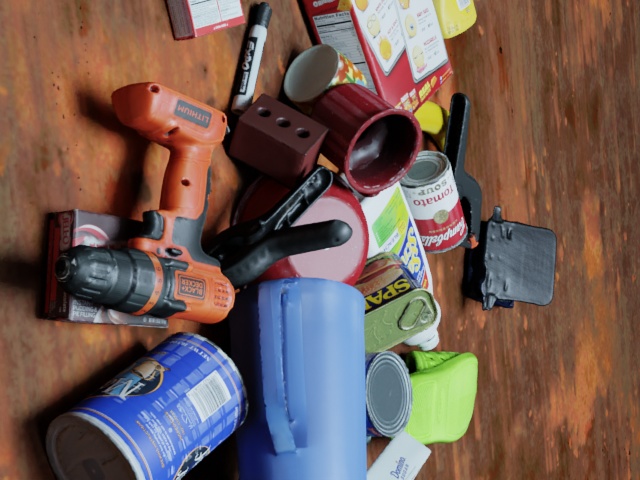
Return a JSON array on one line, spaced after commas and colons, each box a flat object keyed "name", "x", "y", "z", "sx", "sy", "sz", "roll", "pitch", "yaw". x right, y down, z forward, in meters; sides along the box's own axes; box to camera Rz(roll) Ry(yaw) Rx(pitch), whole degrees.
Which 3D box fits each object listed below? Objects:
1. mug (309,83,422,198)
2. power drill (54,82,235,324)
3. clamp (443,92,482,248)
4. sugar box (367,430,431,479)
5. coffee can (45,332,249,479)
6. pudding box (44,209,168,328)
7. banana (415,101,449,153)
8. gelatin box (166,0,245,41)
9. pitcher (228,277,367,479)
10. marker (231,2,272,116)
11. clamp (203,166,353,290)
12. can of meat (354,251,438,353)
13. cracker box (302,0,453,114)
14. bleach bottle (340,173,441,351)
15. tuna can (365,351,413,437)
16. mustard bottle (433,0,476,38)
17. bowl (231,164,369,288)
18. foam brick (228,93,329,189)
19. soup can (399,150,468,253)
[{"name": "mug", "x": 0.042, "y": -0.097, "z": 1.075, "sx": 0.093, "sy": 0.082, "sz": 0.117, "roll": -26, "pitch": 134, "yaw": -21}, {"name": "power drill", "x": -0.138, "y": -0.029, "z": 0.875, "sx": 0.184, "sy": 0.057, "sz": 0.187, "roll": 19, "pitch": 70, "yaw": -55}, {"name": "clamp", "x": 0.147, "y": -0.057, "z": 1.324, "sx": 0.164, "sy": 0.036, "sz": 0.210, "roll": -41, "pitch": 133, "yaw": -21}, {"name": "sugar box", "x": 0.050, "y": 0.286, "z": 1.112, "sx": 0.093, "sy": 0.048, "sz": 0.176, "roll": -41, "pitch": 162, "yaw": -47}, {"name": "coffee can", "x": -0.141, "y": 0.154, "z": 0.887, "sx": 0.140, "sy": 0.103, "sz": 0.103, "roll": -37, "pitch": 119, "yaw": -48}, {"name": "pudding box", "x": -0.176, "y": 0.026, "z": 0.894, "sx": 0.113, "sy": 0.039, "sz": 0.090, "roll": 12, "pitch": 78, "yaw": -54}, {"name": "banana", "x": 0.131, "y": -0.138, "z": 1.316, "sx": 0.197, "sy": 0.037, "sz": 0.069, "roll": 20, "pitch": 74, "yaw": -52}, {"name": "gelatin box", "x": -0.112, "y": -0.237, "z": 0.994, "sx": 0.073, "sy": 0.030, "sz": 0.089, "roll": -31, "pitch": 114, "yaw": -48}, {"name": "pitcher", "x": -0.021, "y": 0.160, "z": 0.968, "sx": 0.149, "sy": 0.145, "sz": 0.243, "roll": 15, "pitch": 58, "yaw": -31}, {"name": "marker", "x": -0.067, "y": -0.182, "z": 1.063, "sx": 0.020, "sy": 0.020, "sz": 0.121, "roll": 30, "pitch": 66, "yaw": -49}, {"name": "clamp", "x": -0.047, "y": 0.004, "z": 0.973, "sx": 0.171, "sy": 0.120, "sz": 0.039, "roll": -36, "pitch": 115, "yaw": 1}, {"name": "can of meat", "x": 0.062, "y": 0.067, "z": 1.138, "sx": 0.102, "sy": 0.084, "sz": 0.057, "roll": -27, "pitch": 126, "yaw": -5}, {"name": "cracker box", "x": 0.062, "y": -0.245, "z": 1.196, "sx": 0.164, "sy": 0.072, "sz": 0.213, "roll": -48, "pitch": 125, "yaw": -44}, {"name": "bleach bottle", "x": 0.087, "y": 0.030, "z": 1.233, "sx": 0.102, "sy": 0.068, "sz": 0.250, "roll": -54, "pitch": 132, "yaw": -30}, {"name": "tuna can", "x": 0.058, "y": 0.156, "z": 1.080, "sx": 0.086, "sy": 0.034, "sz": 0.086, "roll": 14, "pitch": 72, "yaw": -51}, {"name": "mustard bottle", "x": 0.140, "y": -0.350, "z": 1.314, "sx": 0.096, "sy": 0.058, "sz": 0.191, "roll": -41, "pitch": 122, "yaw": -47}, {"name": "bowl", "x": -0.007, "y": 0.001, "z": 1.066, "sx": 0.161, "sy": 0.055, "sz": 0.162, "roll": -1, "pitch": 93, "yaw": -30}, {"name": "foam brick", "x": -0.041, "y": -0.096, "z": 1.037, "sx": 0.053, "sy": 0.078, "sz": 0.051, "roll": -52, "pitch": 167, "yaw": -42}, {"name": "soup can", "x": 0.128, "y": -0.044, "z": 1.239, "sx": 0.068, "sy": 0.069, "sz": 0.102, "roll": -56, "pitch": 139, "yaw": -38}]
